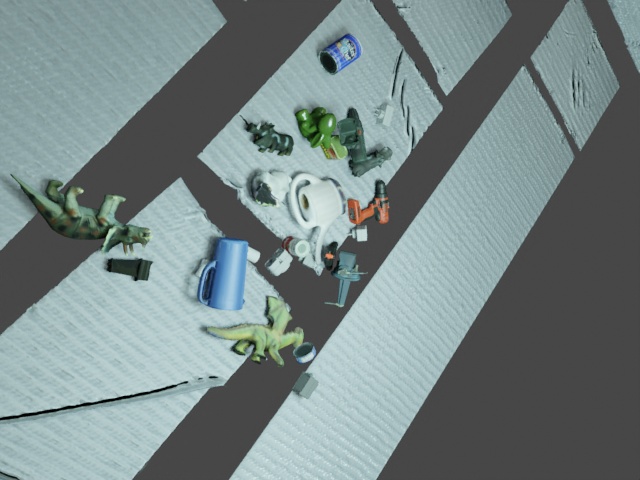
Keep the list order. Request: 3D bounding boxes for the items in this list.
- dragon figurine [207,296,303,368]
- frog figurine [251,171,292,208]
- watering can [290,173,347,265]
[{"bbox_3d":[-0.210,0.324,1.919,0.405,0.121,0.247,39,58,-31],"label":"dragon figurine"},{"bbox_3d":[-0.178,-0.199,1.879,0.136,0.121,0.163,45,37,-20],"label":"frog figurine"},{"bbox_3d":[0.006,-0.099,1.976,0.226,0.103,0.346,-22,97,-29],"label":"watering can"}]
